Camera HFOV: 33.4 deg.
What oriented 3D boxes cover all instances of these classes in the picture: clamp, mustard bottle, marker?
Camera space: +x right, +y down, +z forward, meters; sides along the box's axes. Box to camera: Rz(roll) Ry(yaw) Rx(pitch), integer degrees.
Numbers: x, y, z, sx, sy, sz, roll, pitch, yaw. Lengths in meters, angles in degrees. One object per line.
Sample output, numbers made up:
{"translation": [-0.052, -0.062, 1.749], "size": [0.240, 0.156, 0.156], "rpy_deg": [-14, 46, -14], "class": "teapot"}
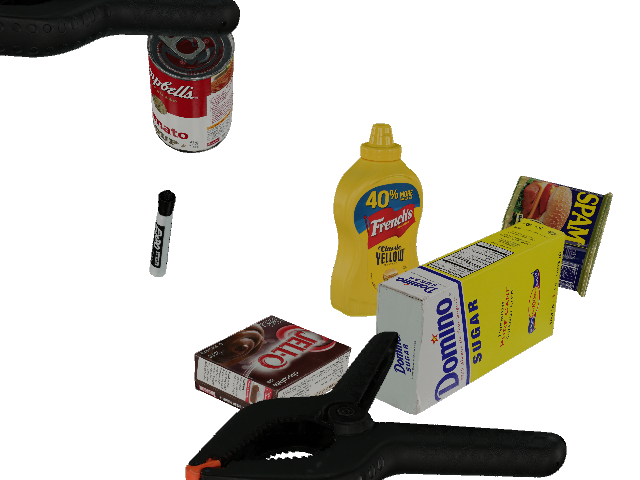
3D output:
{"translation": [-0.148, -0.145, 0.643], "size": [0.171, 0.039, 0.120], "rpy_deg": [-11, 31, -29], "class": "clamp"}
{"translation": [0.059, -0.023, 1.082], "size": [0.096, 0.192, 0.058], "rpy_deg": [-7, 17, -27], "class": "mustard bottle"}
{"translation": [-0.174, -0.008, 1.177], "size": [0.020, 0.121, 0.020], "rpy_deg": [8, 42, -8], "class": "marker"}
{"translation": [0.012, 0.109, 0.620], "size": [0.209, 0.036, 0.165], "rpy_deg": [-9, 24, -27], "class": "clamp"}

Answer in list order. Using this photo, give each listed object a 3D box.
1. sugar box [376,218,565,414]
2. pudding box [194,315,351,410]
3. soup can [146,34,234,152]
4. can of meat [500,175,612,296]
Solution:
{"translation": [0.112, 0.053, 0.785], "size": [0.048, 0.093, 0.175], "rpy_deg": [20, 30, 37], "class": "sugar box"}
{"translation": [-0.041, 0.110, 0.926], "size": [0.090, 0.039, 0.113], "rpy_deg": [18, 26, 31], "class": "pudding box"}
{"translation": [-0.105, -0.127, 0.869], "size": [0.068, 0.068, 0.102], "rpy_deg": [0, -30, -6], "class": "soup can"}
{"translation": [0.207, -0.007, 0.952], "size": [0.084, 0.057, 0.102], "rpy_deg": [15, 47, 16], "class": "can of meat"}
